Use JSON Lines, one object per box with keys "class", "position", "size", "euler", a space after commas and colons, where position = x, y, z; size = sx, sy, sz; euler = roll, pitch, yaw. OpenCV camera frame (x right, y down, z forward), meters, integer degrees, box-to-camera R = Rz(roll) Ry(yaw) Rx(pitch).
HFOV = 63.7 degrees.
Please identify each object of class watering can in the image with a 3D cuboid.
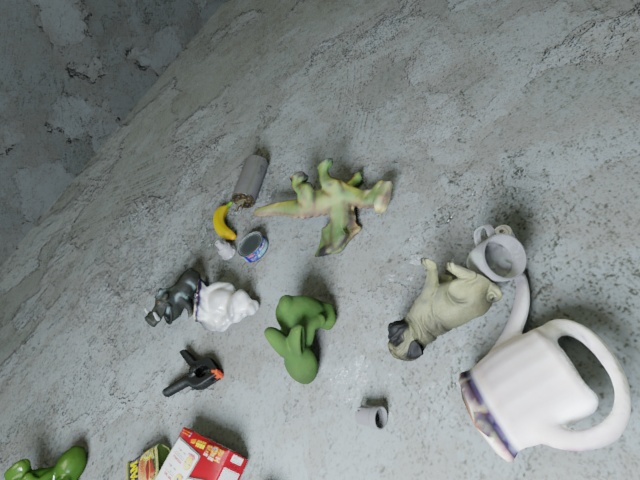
{"class": "watering can", "position": [0.317, 0.192, 0.806], "size": [0.223, 0.102, 0.354], "euler": [-34, 25, 10]}

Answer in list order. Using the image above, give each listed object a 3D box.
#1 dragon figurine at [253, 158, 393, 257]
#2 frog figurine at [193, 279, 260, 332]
{"class": "dragon figurine", "position": [0.004, -0.066, 1.317], "size": [0.407, 0.120, 0.249], "euler": [-27, 48, 20]}
{"class": "frog figurine", "position": [-0.232, 0.168, 1.309], "size": [0.159, 0.120, 0.141], "euler": [3, 36, -3]}
